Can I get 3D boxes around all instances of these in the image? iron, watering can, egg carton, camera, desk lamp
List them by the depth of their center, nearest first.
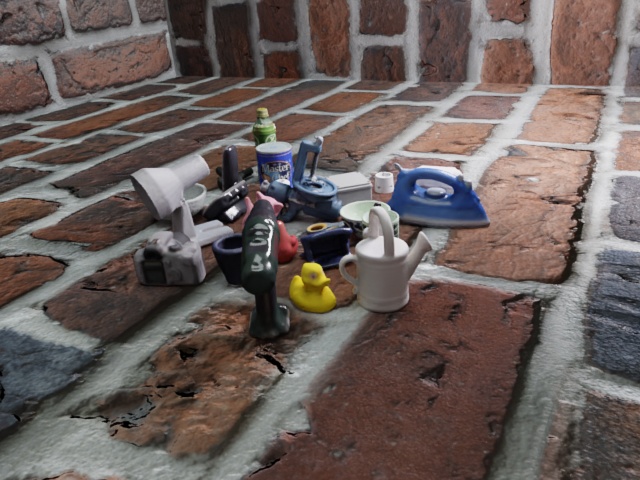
[{"bbox_3d":[0.123,0.027,1.079,0.173,0.194,0.100,-20,29,-30],"label":"watering can"},{"bbox_3d":[-0.317,0.026,1.254,0.143,0.101,0.137,0,26,9],"label":"camera"},{"bbox_3d":[-0.330,-0.088,1.366,0.204,0.214,0.117,-21,30,-31],"label":"desk lamp"},{"bbox_3d":[0.293,-0.115,1.416,0.257,0.141,0.119,8,28,23],"label":"iron"},{"bbox_3d":[0.322,-0.160,1.591,0.150,0.069,0.107,6,27,19],"label":"egg carton"}]

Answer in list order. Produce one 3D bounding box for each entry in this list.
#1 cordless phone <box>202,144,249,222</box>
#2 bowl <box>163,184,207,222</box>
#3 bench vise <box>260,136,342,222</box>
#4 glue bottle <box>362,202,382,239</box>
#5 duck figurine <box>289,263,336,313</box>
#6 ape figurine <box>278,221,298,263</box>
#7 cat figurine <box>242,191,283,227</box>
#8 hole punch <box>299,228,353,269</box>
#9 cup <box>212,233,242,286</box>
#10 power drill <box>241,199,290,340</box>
[{"bbox_3d":[-0.256,-0.151,1.521,0.094,0.185,0.148,5,27,18],"label":"cordless phone"},{"bbox_3d":[-0.385,-0.094,1.550,0.167,0.075,0.167,-3,25,2],"label":"bowl"},{"bbox_3d":[-0.051,-0.151,1.450,0.207,0.220,0.121,-6,25,-5],"label":"bench vise"},{"bbox_3d":[0.115,0.005,1.151,0.078,0.173,0.037,0,26,8],"label":"glue bottle"},{"bbox_3d":[-0.017,0.084,1.106,0.104,0.086,0.078,20,35,41],"label":"duck figurine"},{"bbox_3d":[-0.090,-0.001,1.290,0.077,0.092,0.076,-2,25,4],"label":"ape figurine"},{"bbox_3d":[-0.145,-0.070,1.413,0.067,0.118,0.127,-24,32,-35],"label":"cat figurine"},{"bbox_3d":[0.012,0.005,1.263,0.109,0.091,0.101,-11,26,-15],"label":"hole punch"},{"bbox_3d":[-0.169,0.040,1.210,0.091,0.095,0.118,11,29,29],"label":"cup"},{"bbox_3d":[-0.100,0.058,1.028,0.075,0.209,0.229,-5,25,-1],"label":"power drill"}]
